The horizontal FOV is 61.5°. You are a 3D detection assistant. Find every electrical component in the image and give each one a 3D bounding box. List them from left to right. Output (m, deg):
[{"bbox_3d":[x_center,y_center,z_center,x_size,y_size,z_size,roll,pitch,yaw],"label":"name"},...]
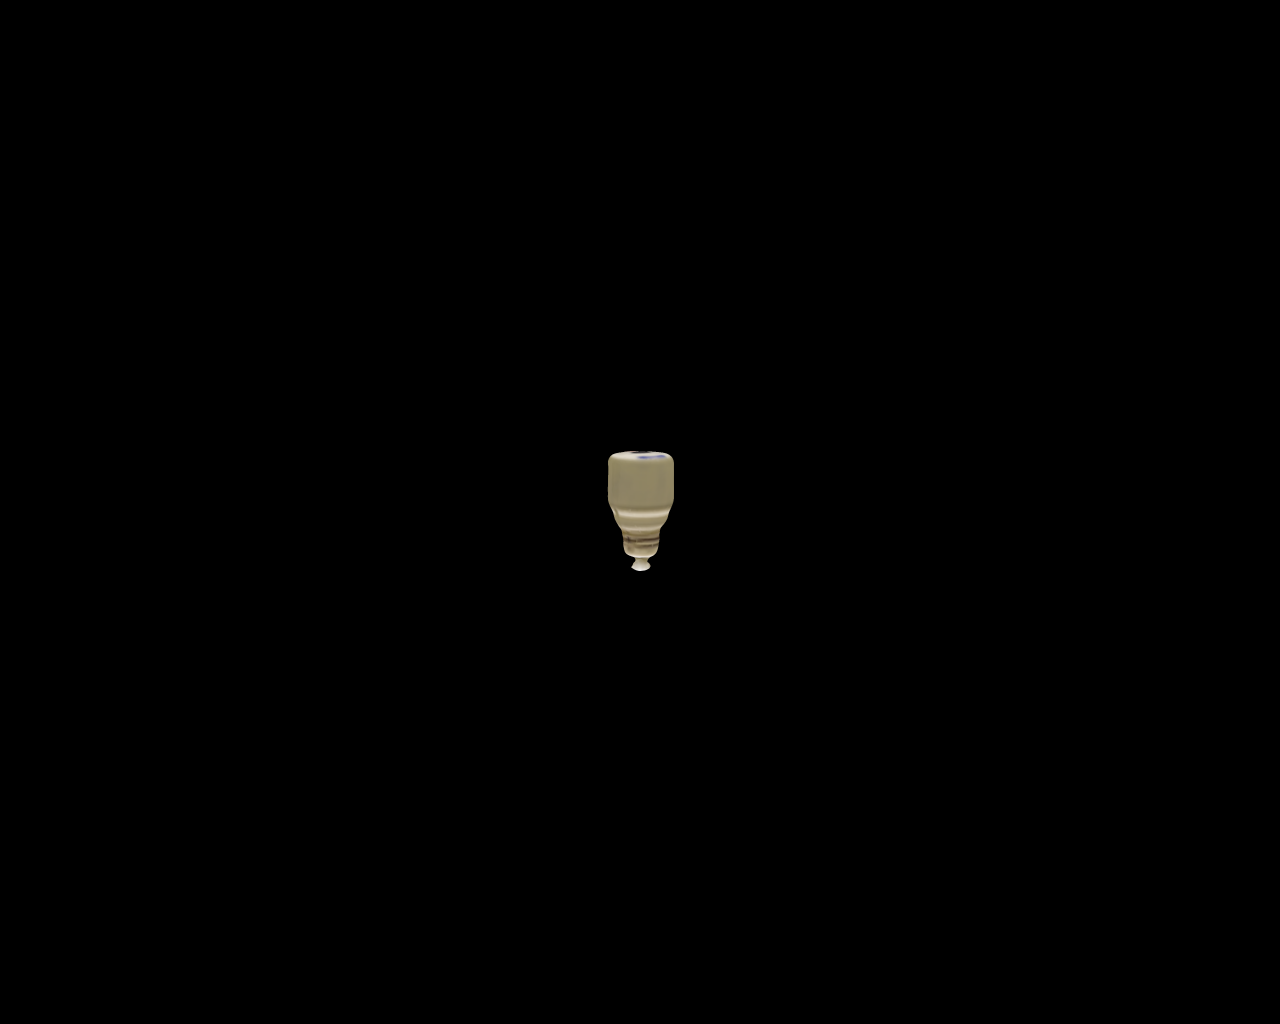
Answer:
[{"bbox_3d":[0.001,-0.003,0.650,0.040,0.078,0.040,0,9,0],"label":"electrical component"}]
